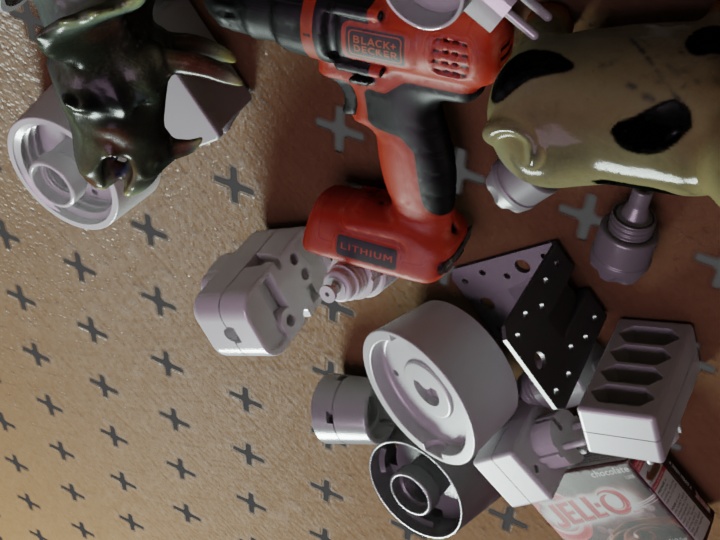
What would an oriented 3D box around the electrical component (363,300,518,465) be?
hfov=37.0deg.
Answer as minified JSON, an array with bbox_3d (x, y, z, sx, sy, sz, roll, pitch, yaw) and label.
[{"bbox_3d":[0.060,0.072,0.738,0.108,0.060,0.108,39,149,30],"label":"electrical component"}]

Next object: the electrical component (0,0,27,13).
[{"bbox_3d":[-0.230,-0.231,0.666,0.074,0.052,0.138,38,140,-1],"label":"electrical component"}]

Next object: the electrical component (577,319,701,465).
[{"bbox_3d":[0.175,0.086,0.658,0.047,0.083,0.075,4,130,33],"label":"electrical component"}]

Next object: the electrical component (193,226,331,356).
[{"bbox_3d":[-0.069,0.015,0.755,0.059,0.095,0.053,-3,126,38],"label":"electrical component"}]

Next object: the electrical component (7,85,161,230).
[{"bbox_3d":[-0.208,-0.079,0.791,0.108,0.060,0.108,20,137,19],"label":"electrical component"}]

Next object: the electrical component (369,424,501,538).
[{"bbox_3d":[0.059,0.160,0.848,0.099,0.064,0.099,24,130,31],"label":"electrical component"}]

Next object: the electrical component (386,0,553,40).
[{"bbox_3d":[0.060,-0.143,0.524,0.079,0.077,0.044,39,140,-3],"label":"electrical component"}]

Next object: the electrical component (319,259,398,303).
[{"bbox_3d":[0.000,0.000,0.711,0.040,0.078,0.040,17,122,28],"label":"electrical component"}]

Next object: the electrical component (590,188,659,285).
[{"bbox_3d":[0.153,-0.023,0.608,0.035,0.035,0.061,23,136,16],"label":"electrical component"}]

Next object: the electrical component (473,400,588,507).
[{"bbox_3d":[0.129,0.118,0.736,0.047,0.065,0.077,48,139,-13],"label":"electrical component"}]

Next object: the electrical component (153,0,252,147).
[{"bbox_3d":[-0.130,-0.124,0.702,0.100,0.048,0.099,-12,121,42],"label":"electrical component"}]

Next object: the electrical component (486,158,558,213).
[{"bbox_3d":[0.102,-0.058,0.610,0.035,0.035,0.061,45,137,-10],"label":"electrical component"}]

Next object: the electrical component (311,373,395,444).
[{"bbox_3d":[-0.003,0.108,0.832,0.047,0.055,0.055,0,128,32],"label":"electrical component"}]

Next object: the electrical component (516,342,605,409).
[{"bbox_3d":[0.131,0.072,0.711,0.040,0.040,0.078,48,139,-13],"label":"electrical component"}]
